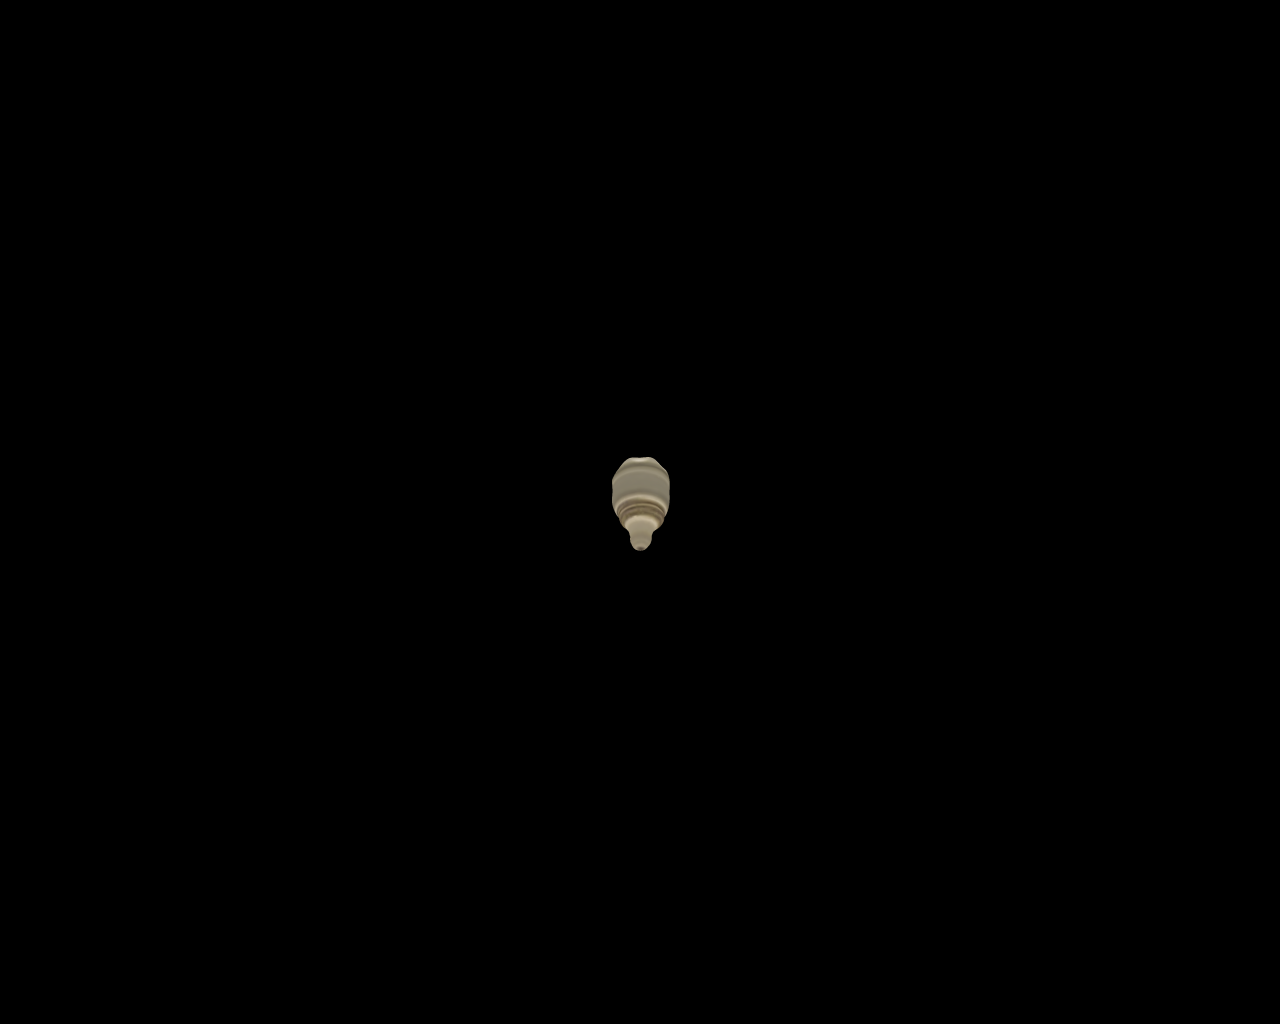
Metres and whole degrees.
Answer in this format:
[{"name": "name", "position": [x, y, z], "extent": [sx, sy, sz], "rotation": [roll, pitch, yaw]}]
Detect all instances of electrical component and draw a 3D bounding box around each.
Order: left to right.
[{"name": "electrical component", "position": [0.001, -0.003, 0.650], "extent": [0.035, 0.061, 0.035], "rotation": [0, -36, 0]}]
